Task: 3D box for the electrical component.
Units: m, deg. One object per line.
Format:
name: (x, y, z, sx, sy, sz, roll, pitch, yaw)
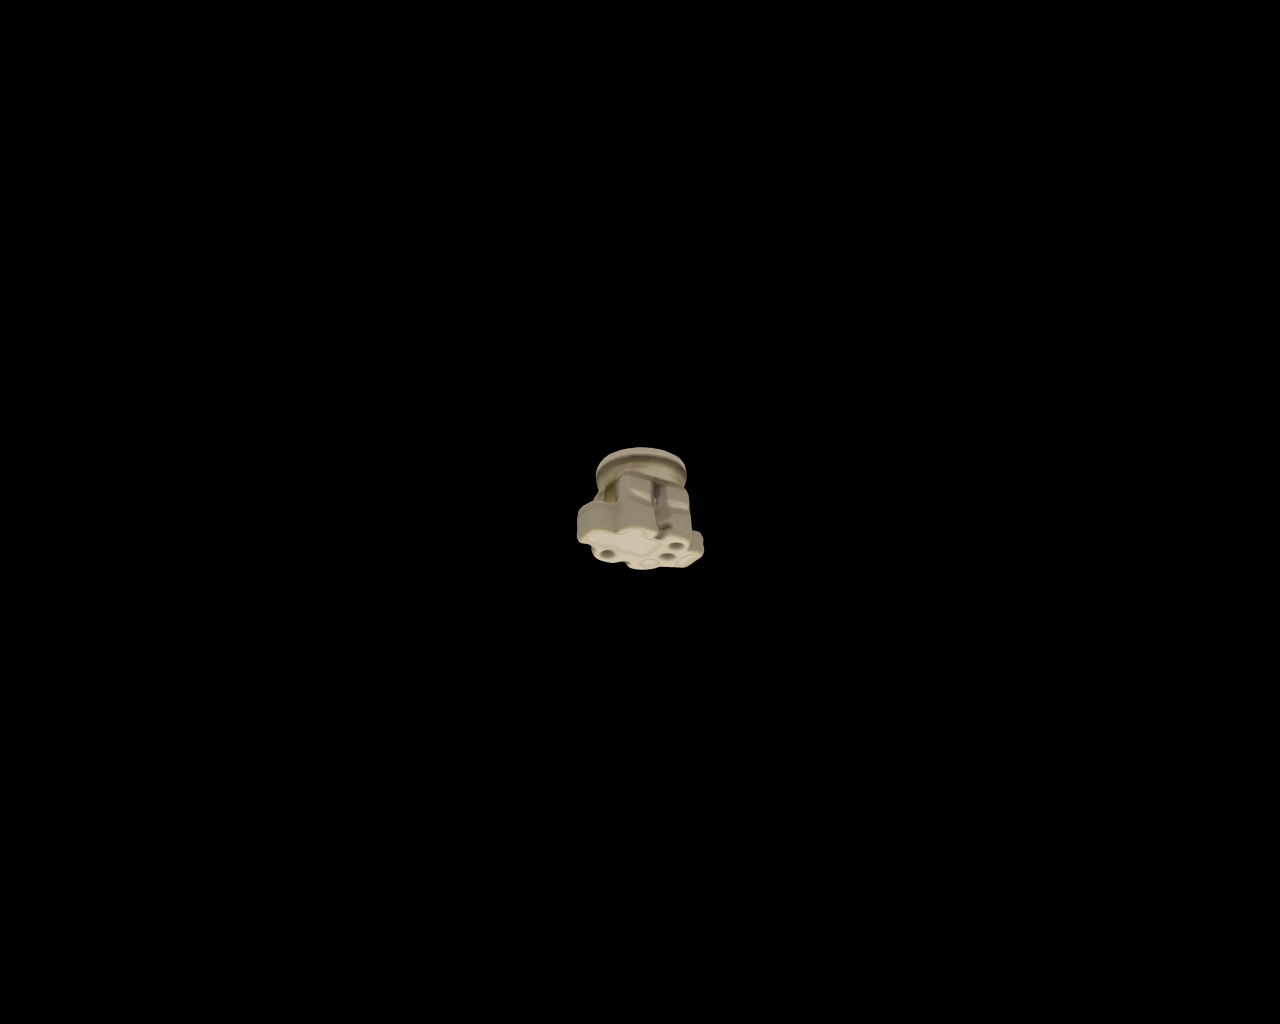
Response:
electrical component: (0.001, -0.003, 0.650, 0.078, 0.057, 0.058, 15, -32, -27)
